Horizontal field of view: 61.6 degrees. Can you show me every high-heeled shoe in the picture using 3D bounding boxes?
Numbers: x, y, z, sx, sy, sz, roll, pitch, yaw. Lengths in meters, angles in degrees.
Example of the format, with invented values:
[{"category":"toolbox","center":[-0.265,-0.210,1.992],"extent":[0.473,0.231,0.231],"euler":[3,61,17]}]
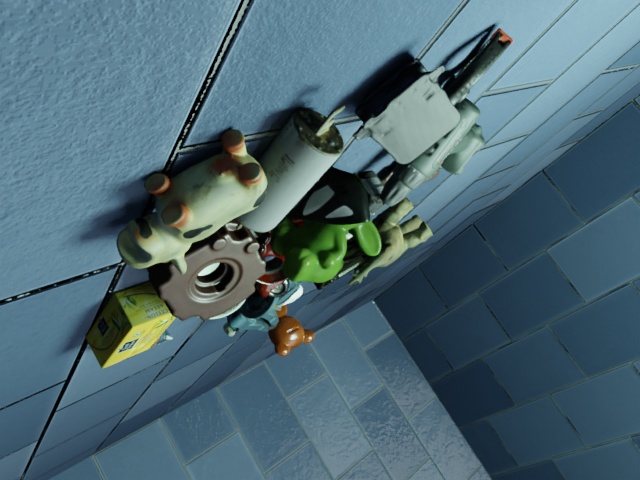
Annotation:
[{"category":"high-heeled shoe","center":[-0.027,-0.027,0.803],"extent":[0.086,0.145,0.248],"euler":[-18,159,-46]}]

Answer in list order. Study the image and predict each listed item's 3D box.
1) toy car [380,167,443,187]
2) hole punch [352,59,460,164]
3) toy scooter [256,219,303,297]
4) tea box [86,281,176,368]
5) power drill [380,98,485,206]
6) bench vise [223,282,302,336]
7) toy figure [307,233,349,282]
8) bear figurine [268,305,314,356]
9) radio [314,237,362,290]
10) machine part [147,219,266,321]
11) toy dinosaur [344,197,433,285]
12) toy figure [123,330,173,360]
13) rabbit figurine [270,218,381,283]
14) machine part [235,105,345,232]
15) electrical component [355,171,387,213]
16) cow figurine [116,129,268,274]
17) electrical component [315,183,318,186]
[{"category":"toy car","center":[0.196,-0.136,1.144],"extent":[0.089,0.053,0.202],"euler":[-35,170,40]},{"category":"hole punch","center":[0.112,-0.185,0.735],"extent":[0.142,0.092,0.115],"euler":[-35,142,19]},{"category":"toy scooter","center":[-0.094,0.026,0.971],"extent":[0.135,0.075,0.183],"euler":[12,118,-34]},{"category":"tea box","center":[-0.314,0.140,0.903],"extent":[0.098,0.068,0.169],"euler":[-21,163,-46]},{"category":"power drill","center":[0.220,-0.162,1.012],"extent":[0.207,0.086,0.232],"euler":[-7,138,-54]},{"category":"bench vise","center":[-0.161,0.116,1.099],"extent":[0.224,0.129,0.240],"euler":[-29,150,28]},{"category":"toy figure","center":[-0.001,-0.001,1.037],"extent":[0.089,0.082,0.180],"euler":[-4,135,-52]},{"category":"bear figurine","center":[-0.113,0.186,1.273],"extent":[0.120,0.196,0.132],"euler":[-28,168,-34]},{"category":"radio","center":[0.075,0.045,1.475],"extent":[0.230,0.073,0.131],"euler":[-28,166,-20]},{"category":"machine part","center":[-0.166,0.046,0.809],"extent":[0.179,0.056,0.179],"euler":[-22,140,-20]},{"category":"toy dinosaur","center":[0.126,0.006,1.106],"extent":[0.198,0.105,0.471],"euler":[-39,179,10]},{"category":"toy figure","center":[-0.346,0.190,1.036],"extent":[0.154,0.064,0.057],"euler":[-14,119,-67]},{"category":"rabbit figurine","center":[0.025,-0.014,0.869],"extent":[0.159,0.121,0.170],"euler":[18,118,-27]},{"category":"machine part","center":[-0.047,-0.085,0.695],"extent":[0.079,0.079,0.243],"euler":[-19,162,-48]},{"category":"electrical component","center":[0.101,-0.090,1.037],"extent":[0.119,0.075,0.048],"euler":[-10,155,-51]},{"category":"cow figurine","center":[-0.151,-0.033,0.635],"extent":[0.195,0.085,0.127],"euler":[-33,161,-4]},{"category":"electrical component","center":[0.035,-0.070,0.938],"extent":[0.078,0.045,0.102],"euler":[-42,133,4]}]
